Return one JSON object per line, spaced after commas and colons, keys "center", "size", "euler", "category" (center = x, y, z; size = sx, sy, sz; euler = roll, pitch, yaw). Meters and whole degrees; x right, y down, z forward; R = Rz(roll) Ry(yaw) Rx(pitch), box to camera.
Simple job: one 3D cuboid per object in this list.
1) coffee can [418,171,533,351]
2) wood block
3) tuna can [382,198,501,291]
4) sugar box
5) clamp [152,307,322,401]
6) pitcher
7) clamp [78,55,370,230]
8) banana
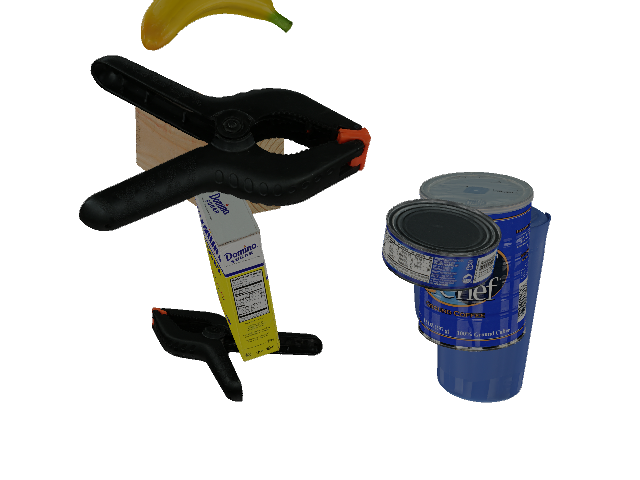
{"center": [0.143, 0.018, 0.992], "size": [0.103, 0.140, 0.103], "euler": [-1, 21, 0], "category": "coffee can"}
{"center": [-0.136, -0.105, 1.275], "size": [0.090, 0.090, 0.206], "euler": [-13, 28, -32], "category": "wood block"}
{"center": [0.089, 0.003, 0.793], "size": [0.086, 0.034, 0.086], "euler": [5, 28, -3], "category": "tuna can"}
{"center": [-0.079, 0.025, 1.006], "size": [0.048, 0.093, 0.176], "euler": [-20, -41, -8], "category": "sugar box"}
{"center": [-0.125, 0.125, 1.260], "size": [0.210, 0.036, 0.164], "euler": [15, 23, 25], "category": "clamp"}
{"center": [0.196, 0.073, 1.315], "size": [0.149, 0.243, 0.144], "euler": [7, 20, 14], "category": "pitcher"}
{"center": [-0.060, -0.065, 0.628], "size": [0.171, 0.120, 0.039], "euler": [-5, -26, -14], "category": "clamp"}
{"center": [-0.106, -0.219, 1.005], "size": [0.070, 0.037, 0.197], "euler": [46, 39, 19], "category": "banana"}
